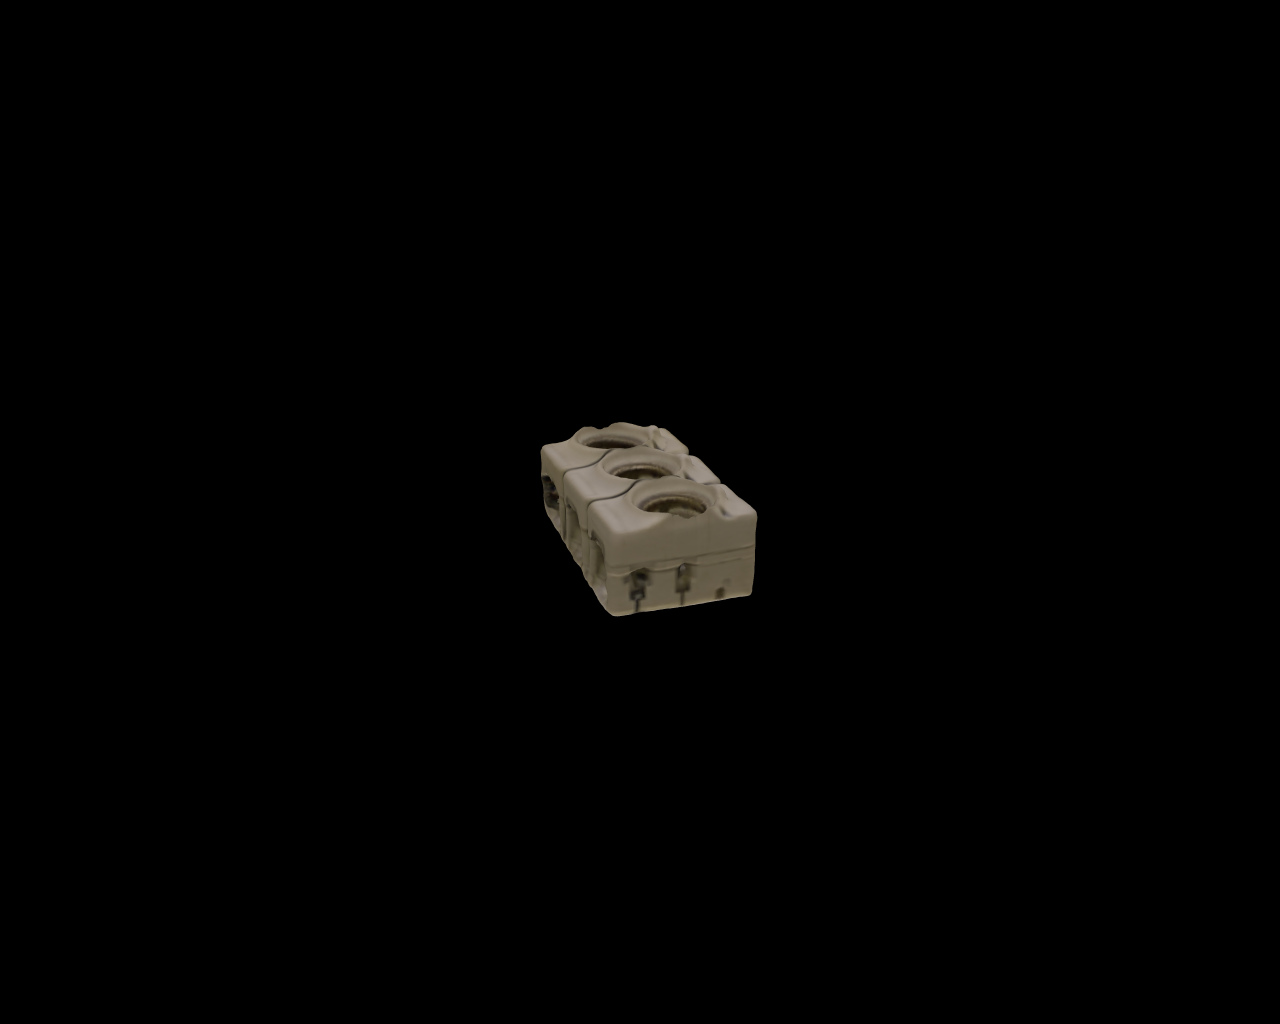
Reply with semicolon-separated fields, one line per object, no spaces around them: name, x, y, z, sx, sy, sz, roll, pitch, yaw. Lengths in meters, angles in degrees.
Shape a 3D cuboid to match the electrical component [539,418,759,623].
electrical component;0.001;-0.003;0.650;0.090;0.061;0.150;-8;26;-18
